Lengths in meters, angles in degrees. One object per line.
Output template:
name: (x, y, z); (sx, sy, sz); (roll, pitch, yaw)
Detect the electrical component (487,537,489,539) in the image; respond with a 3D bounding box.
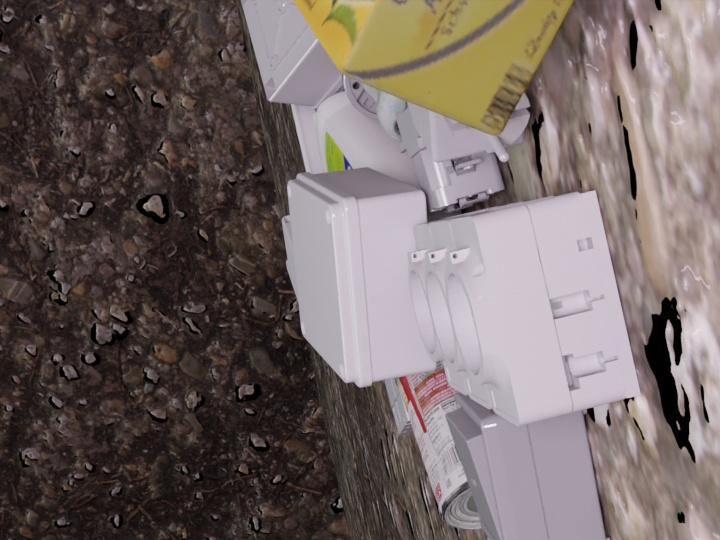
electrical component: (0.106, 0.177, 0.620); (0.044, 0.044, 0.065); (88, 162, -59)

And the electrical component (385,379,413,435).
electrical component: (0.051, 0.095, 0.871); (0.089, 0.050, 0.055); (99, 156, -74)

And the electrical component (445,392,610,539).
electrical component: (0.086, 0.109, 0.559); (0.062, 0.061, 0.096); (-137, 34, -79)

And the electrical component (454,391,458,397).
electrical component: (0.072, 0.061, 0.613); (0.062, 0.043, 0.043); (59, 170, 9)

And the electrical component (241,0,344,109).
electrical component: (-0.034, -0.194, 0.799); (0.109, 0.056, 0.108); (-42, 57, 47)

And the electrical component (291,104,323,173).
electrical component: (-0.011, -0.126, 0.889); (0.063, 0.079, 0.121); (-2, 102, 61)

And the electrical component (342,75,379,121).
electrical component: (0.014, -0.130, 0.721); (0.047, 0.055, 0.055); (-114, 12, -75)

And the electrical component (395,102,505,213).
electrical component: (0.050, -0.065, 0.594); (0.081, 0.042, 0.063); (168, 87, -84)

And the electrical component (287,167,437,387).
electrical component: (0.000, 0.000, 0.640); (0.109, 0.056, 0.108); (-143, 46, -68)

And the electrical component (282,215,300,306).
electrical component: (0.000, -0.007, 0.846); (0.108, 0.109, 0.056); (-115, 16, -60)

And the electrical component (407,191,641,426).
electrical component: (0.068, 0.016, 0.515); (0.150, 0.062, 0.089); (-174, 70, -83)

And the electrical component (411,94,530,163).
electrical component: (0.055, -0.080, 0.500); (0.076, 0.047, 0.065); (-111, 10, -47)
